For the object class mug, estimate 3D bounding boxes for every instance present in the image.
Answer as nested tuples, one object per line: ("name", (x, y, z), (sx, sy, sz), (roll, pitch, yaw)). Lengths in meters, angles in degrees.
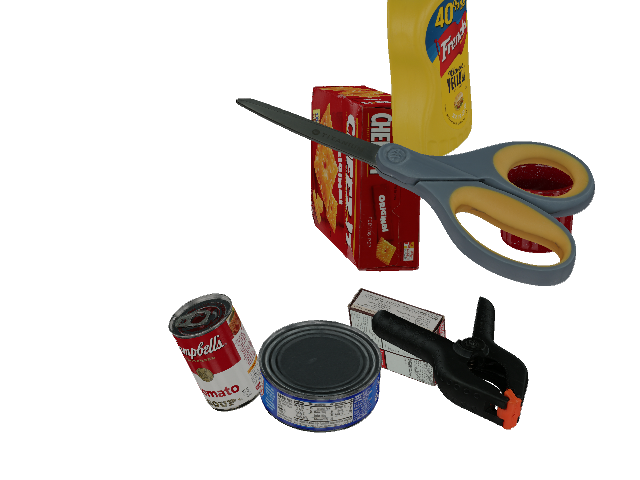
("mug", (0.259, -0.041, 1.243), (0.093, 0.081, 0.117), (21, 34, 39))

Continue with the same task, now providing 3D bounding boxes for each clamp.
("clamp", (0.134, 0.099, 0.928), (0.120, 0.039, 0.172), (-17, 36, -23))

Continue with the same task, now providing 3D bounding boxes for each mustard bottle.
("mustard bottle", (0.091, -0.170, 0.895), (0.058, 0.191, 0.096), (13, 34, 31))

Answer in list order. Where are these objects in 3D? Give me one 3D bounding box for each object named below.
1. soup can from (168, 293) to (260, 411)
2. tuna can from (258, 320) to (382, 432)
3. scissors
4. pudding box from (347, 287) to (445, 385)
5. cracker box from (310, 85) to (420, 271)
("soup can", (-0.104, 0.114, 1.084), (0.068, 0.102, 0.068), (-17, 29, 9))
("tuna can", (0.000, 0.094, 0.745), (0.086, 0.034, 0.086), (1, 32, -1))
("scissors", (0.058, -0.047, 0.567), (0.202, 0.016, 0.096), (37, 58, 25))
("pudding box", (0.090, 0.112, 1.244), (0.114, 0.090, 0.039), (16, 46, 26))
("cracker box", (0.043, -0.072, 1.116), (0.072, 0.164, 0.214), (-3, 13, -11))
